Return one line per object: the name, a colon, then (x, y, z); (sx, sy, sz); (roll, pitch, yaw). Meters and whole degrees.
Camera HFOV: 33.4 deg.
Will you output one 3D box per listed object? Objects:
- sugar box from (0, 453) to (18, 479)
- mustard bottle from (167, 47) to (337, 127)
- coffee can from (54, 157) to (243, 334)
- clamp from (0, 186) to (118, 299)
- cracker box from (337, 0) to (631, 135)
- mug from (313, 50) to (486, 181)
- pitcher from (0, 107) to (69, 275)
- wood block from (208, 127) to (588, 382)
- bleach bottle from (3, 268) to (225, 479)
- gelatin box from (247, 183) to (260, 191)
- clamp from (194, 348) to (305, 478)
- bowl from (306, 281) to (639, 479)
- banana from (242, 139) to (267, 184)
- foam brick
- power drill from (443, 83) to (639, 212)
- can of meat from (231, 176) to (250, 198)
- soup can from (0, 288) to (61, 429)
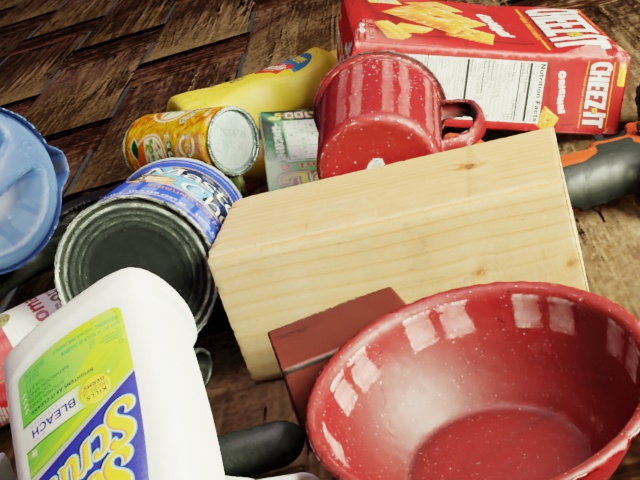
sugar box: (-0.255, 0.170, 0.571); (0.176, 0.048, 0.093); (-10, 24, 12)
mustard bottle: (-0.041, -0.135, 0.988); (0.191, 0.058, 0.096); (-22, 13, -15)
coffee can: (-0.106, 0.006, 0.710); (0.103, 0.103, 0.140); (-15, 12, 8)
clamp: (-0.243, -0.001, 0.940); (0.210, 0.036, 0.165); (-28, 26, -11)
cracker box: (0.123, -0.148, 0.871); (0.213, 0.072, 0.164); (3, 25, -2)
mug: (0.051, -0.068, 0.705); (0.117, 0.093, 0.081); (-7, 35, 8)
pitcher: (-0.338, -0.035, 0.898); (0.243, 0.149, 0.145); (-1, 65, 50)
wood block: (0.049, 0.009, 0.644); (0.206, 0.090, 0.090); (-12, 23, 14)
bleach bottle: (-0.078, 0.123, 0.468); (0.102, 0.068, 0.251); (-35, 40, 5)
gelatin box: (-0.104, -0.053, 0.958); (0.089, 0.030, 0.073); (6, 33, 43)
clamp: (-0.103, 0.120, 0.575); (0.171, 0.039, 0.120); (-25, 24, -14)
bowl: (0.077, 0.085, 0.494); (0.162, 0.055, 0.162); (-13, 28, 7)
banana: (-0.016, -0.072, 0.907); (0.197, 0.037, 0.070); (-12, 0, -20)
foam brick: (0.018, 0.068, 0.584); (0.078, 0.051, 0.053); (-20, 22, -4)
power drill: (0.180, -0.059, 0.734); (0.188, 0.057, 0.184); (-13, 25, 13)
can of meat: (-0.117, -0.014, 0.852); (0.084, 0.057, 0.101); (1, 30, 41)
soup can: (-0.198, 0.080, 0.695); (0.102, 0.068, 0.069); (-27, 25, -21)
